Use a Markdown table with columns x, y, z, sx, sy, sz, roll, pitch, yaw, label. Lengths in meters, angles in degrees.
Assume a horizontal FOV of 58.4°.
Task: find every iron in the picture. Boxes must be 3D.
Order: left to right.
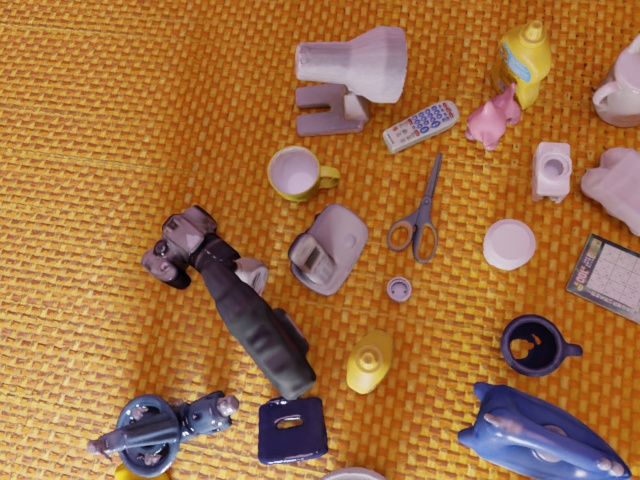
| x | y | z | sx | sy | sz | roll | pitch | yaw | label |
| --- | --- | --- | --- | --- | --- | --- | --- | --- | --- |
| 0.338 | 0.294 | 0.820 | 0.258 | 0.141 | 0.119 | 19 | 78 | 12 | iron |

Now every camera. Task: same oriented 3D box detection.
| x | y | z | sx | sy | sz | roll | pitch | yaw | label |
| --- | --- | --- | --- | --- | --- | --- | --- | --- | --- |
| -0.213 | 0.028 | 0.982 | 0.136 | 0.101 | 0.143 | 37 | 83 | 15 | camera |

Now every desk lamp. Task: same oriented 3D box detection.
| x | y | z | sx | sy | sz | roll | pitch | yaw | label |
| --- | --- | --- | --- | --- | --- | --- | --- | --- | --- |
| 0.044 | -0.265 | 0.967 | 0.203 | 0.214 | 0.118 | -5 | 75 | 6 | desk lamp |

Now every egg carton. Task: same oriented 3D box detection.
| x | y | z | sx | sy | sz | roll | pitch | yaw | label |
| --- | --- | --- | --- | --- | --- | --- | --- | --- | --- |
| 0.508 | -0.079 | 0.934 | 0.150 | 0.069 | 0.107 | 42 | 84 | 15 | egg carton |

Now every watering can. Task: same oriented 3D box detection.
| x | y | z | sx | sy | sz | roll | pitch | yaw | label |
| --- | --- | --- | --- | --- | --- | --- | --- | --- | --- |
| 0.525 | -0.272 | 0.917 | 0.100 | 0.194 | 0.173 | 42 | 84 | 16 | watering can |

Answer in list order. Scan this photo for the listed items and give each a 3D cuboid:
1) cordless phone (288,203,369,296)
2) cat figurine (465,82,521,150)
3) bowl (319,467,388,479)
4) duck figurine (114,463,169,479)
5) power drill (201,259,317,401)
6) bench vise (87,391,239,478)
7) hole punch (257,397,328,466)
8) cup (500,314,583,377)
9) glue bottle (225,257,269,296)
| x | y | z | sx | sy | sz | roll | pitch | yaw | label |
| --- | --- | --- | --- | --- | --- | --- | --- | --- | --- |
| 0.008 | 0.003 | 0.916 | 0.094 | 0.185 | 0.148 | 27 | 80 | 13 | cordless phone |
| 0.294 | -0.210 | 0.970 | 0.067 | 0.118 | 0.128 | 36 | 82 | 15 | cat figurine |
| 0.055 | 0.425 | 0.857 | 0.167 | 0.075 | 0.167 | -2 | 75 | 7 | bowl |
| -0.289 | 0.395 | 0.903 | 0.104 | 0.086 | 0.077 | 38 | 83 | 15 | duck figurine |
| -0.085 | 0.140 | 0.880 | 0.075 | 0.208 | 0.229 | -39 | 74 | -3 | power drill |
| -0.237 | 0.271 | 0.859 | 0.207 | 0.220 | 0.121 | -38 | 74 | -3 | bench vise |
| -0.046 | 0.296 | 0.895 | 0.108 | 0.091 | 0.101 | -10 | 74 | 5 | hole punch |
| 0.331 | 0.166 | 0.879 | 0.117 | 0.095 | 0.092 | 4 | 76 | 8 | cup |
| -0.125 | 0.058 | 0.925 | 0.037 | 0.173 | 0.078 | 15 | 78 | 11 | glue bottle |
